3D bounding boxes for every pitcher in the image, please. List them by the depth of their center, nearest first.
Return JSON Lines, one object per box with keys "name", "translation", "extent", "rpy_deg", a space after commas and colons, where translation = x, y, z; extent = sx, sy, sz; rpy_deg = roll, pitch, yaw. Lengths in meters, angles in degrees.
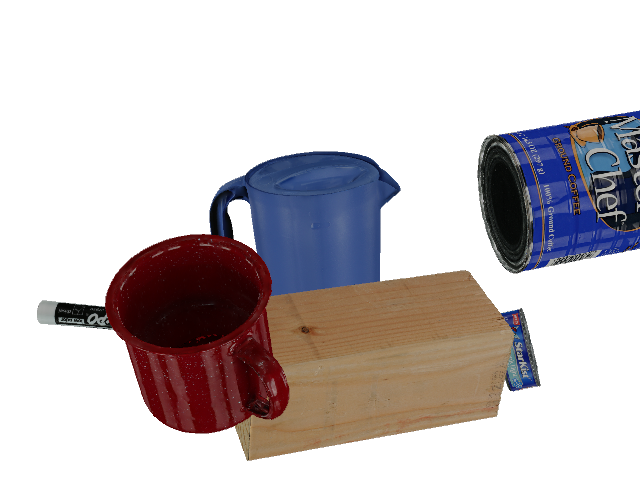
{"name": "pitcher", "translation": [-0.011, 0.040, 1.072], "extent": [0.144, 0.243, 0.149], "rpy_deg": [-21, 27, -36]}

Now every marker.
{"name": "marker", "translation": [-0.164, 0.061, 0.841], "extent": [0.121, 0.020, 0.020], "rpy_deg": [4, 1, 11]}

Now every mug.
{"name": "mug", "translation": [-0.061, 0.062, 0.611], "extent": [0.117, 0.081, 0.093], "rpy_deg": [29, 53, 32]}

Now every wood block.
{"name": "wood block", "translation": [0.033, 0.094, 0.833], "extent": [0.205, 0.090, 0.091], "rpy_deg": [-6, 35, -17]}

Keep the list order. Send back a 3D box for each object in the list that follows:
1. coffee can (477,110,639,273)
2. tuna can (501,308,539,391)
{"name": "coffee can", "translation": [0.199, -0.038, 0.780], "extent": [0.140, 0.103, 0.103], "rpy_deg": [-10, 1, -8]}
{"name": "tuna can", "translation": [0.210, 0.118, 1.146], "extent": [0.034, 0.086, 0.086], "rpy_deg": [-14, -3, 12]}
